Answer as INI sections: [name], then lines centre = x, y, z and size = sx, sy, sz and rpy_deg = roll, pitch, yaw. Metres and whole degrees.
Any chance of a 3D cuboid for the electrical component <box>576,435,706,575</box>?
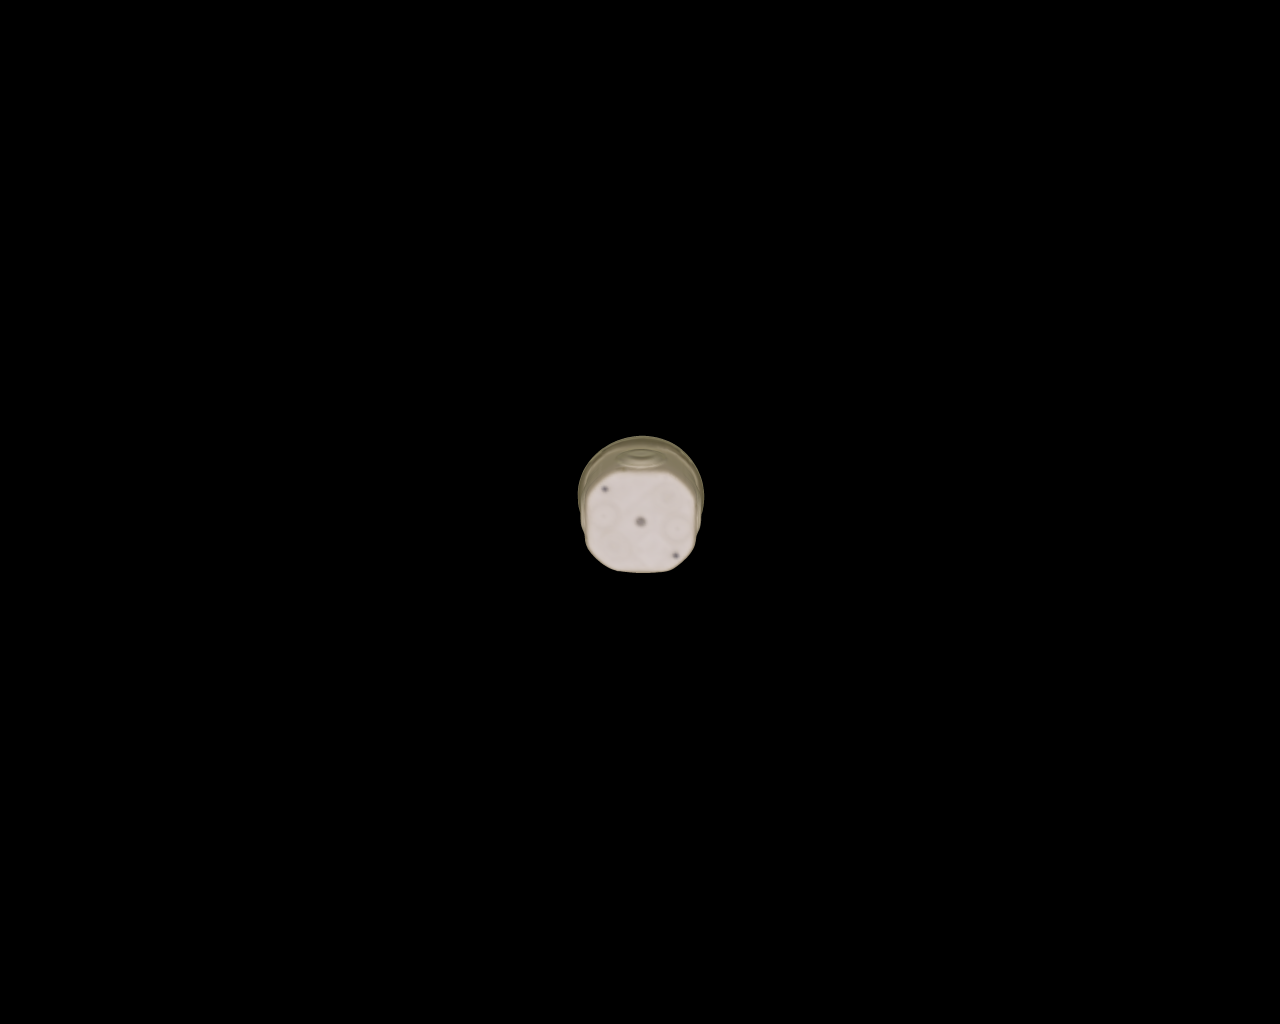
[electrical component]
centre = 0.001, -0.003, 0.650
size = 0.080, 0.080, 0.051
rpy_deg = 0, 21, 0
